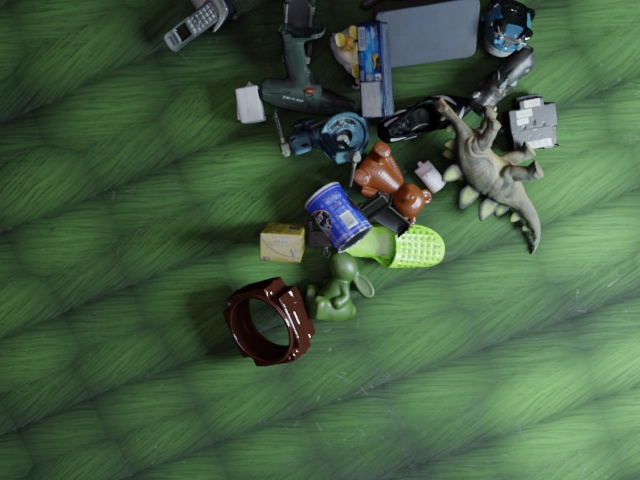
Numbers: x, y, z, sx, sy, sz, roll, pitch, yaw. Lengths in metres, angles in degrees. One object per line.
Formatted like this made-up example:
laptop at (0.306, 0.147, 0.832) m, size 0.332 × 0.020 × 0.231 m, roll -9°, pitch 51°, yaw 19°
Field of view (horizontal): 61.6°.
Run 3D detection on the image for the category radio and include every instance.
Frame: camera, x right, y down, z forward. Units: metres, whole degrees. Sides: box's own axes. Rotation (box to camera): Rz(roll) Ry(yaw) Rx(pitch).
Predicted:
radio at (0.241, -0.476, 1.226) m, size 0.230 × 0.073 × 0.130 m, roll -6°, pitch 125°, yaw 6°

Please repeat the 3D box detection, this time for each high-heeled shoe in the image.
high-heeled shoe at (0.251, -0.285, 1.242) m, size 0.249 × 0.145 × 0.086 m, roll -20°, pitch 99°, yaw 7°

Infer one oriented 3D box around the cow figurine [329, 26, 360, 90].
cow figurine at (0.082, -0.412, 1.261) m, size 0.068 × 0.098 × 0.167 m, roll -37°, pitch 112°, yaw -9°

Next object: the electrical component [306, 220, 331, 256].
electrical component at (-0.003, -0.004, 1.361) m, size 0.063 × 0.021 × 0.094 m, roll -2°, pitch 100°, yaw 3°

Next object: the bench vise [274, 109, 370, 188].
bench vise at (0.023, -0.222, 1.216) m, size 0.224 × 0.241 × 0.128 m, roll -9°, pitch 122°, yaw -13°

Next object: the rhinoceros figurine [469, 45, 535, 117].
rhinoceros figurine at (0.423, -0.362, 1.242) m, size 0.073 × 0.112 × 0.190 m, roll 44°, pitch 90°, yaw -7°

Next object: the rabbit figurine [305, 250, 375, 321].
rabbit figurine at (0.055, 0.112, 1.328) m, size 0.159 × 0.121 × 0.170 m, roll 13°, pitch 103°, yaw -7°

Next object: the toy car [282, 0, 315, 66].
toy car at (-0.050, -0.510, 1.262) m, size 0.073 × 0.056 × 0.201 m, roll 3°, pitch 101°, yaw -5°

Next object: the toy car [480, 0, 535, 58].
toy car at (0.420, -0.472, 1.223) m, size 0.109 × 0.162 × 0.102 m, roll 14°, pitch 144°, yaw -4°

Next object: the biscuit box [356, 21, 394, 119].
biscuit box at (0.122, -0.374, 1.186) m, size 0.059 × 0.063 × 0.202 m, roll 3°, pitch 108°, yaw 26°

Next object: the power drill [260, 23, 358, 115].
power drill at (-0.024, -0.390, 1.240) m, size 0.232 × 0.086 × 0.207 m, roll 4°, pitch 137°, yaw 4°

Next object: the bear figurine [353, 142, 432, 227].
bear figurine at (0.175, -0.126, 1.282) m, size 0.196 × 0.132 × 0.120 m, roll 40°, pitch 89°, yaw 2°

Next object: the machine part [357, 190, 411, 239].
machine part at (0.159, -0.060, 1.261) m, size 0.084 × 0.039 × 0.138 m, roll -38°, pitch 122°, yaw 25°

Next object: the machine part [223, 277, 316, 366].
machine part at (-0.128, 0.205, 1.328) m, size 0.202 × 0.087 × 0.200 m, roll -17°, pitch 100°, yaw 35°

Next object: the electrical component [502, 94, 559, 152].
electrical component at (0.501, -0.277, 1.280) m, size 0.115 × 0.058 × 0.134 m, roll -9°, pitch 99°, yaw 1°

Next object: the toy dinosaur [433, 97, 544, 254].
toy dinosaur at (0.410, -0.147, 1.257) m, size 0.471 × 0.105 × 0.198 m, roll 43°, pitch 126°, yaw -14°

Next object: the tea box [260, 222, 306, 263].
tea box at (-0.087, 0.003, 1.290) m, size 0.098 × 0.170 × 0.068 m, roll 2°, pitch 100°, yaw 0°

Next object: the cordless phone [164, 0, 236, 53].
cordless phone at (-0.303, -0.538, 1.253) m, size 0.184 × 0.089 × 0.146 m, roll -31°, pitch 97°, yaw 11°
